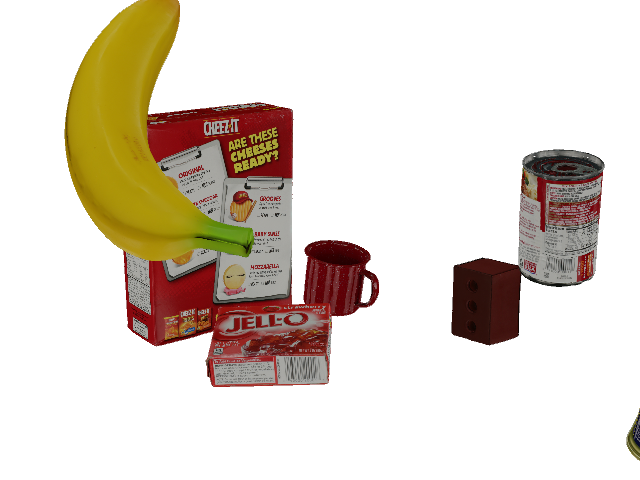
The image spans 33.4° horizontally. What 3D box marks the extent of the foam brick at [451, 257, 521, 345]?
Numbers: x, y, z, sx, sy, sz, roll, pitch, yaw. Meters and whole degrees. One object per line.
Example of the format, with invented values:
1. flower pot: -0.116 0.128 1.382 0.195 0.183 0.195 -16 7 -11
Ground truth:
1. foam brick: 0.172 0.063 1.108 0.051 0.078 0.053 -14 20 -42

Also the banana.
1. banana: -0.085 -0.053 0.498 0.069 0.037 0.198 -5 46 -16

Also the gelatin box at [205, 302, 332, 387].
1. gelatin box: -0.037 0.077 0.800 0.089 0.030 0.073 -2 27 4

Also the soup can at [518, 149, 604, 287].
1. soup can: 0.206 -0.019 0.919 0.068 0.102 0.068 -2 24 1

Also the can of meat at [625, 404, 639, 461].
1. can of meat: 0.243 0.088 0.686 0.057 0.084 0.101 20 38 24

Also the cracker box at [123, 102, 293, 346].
1. cracker box: -0.110 -0.020 1.047 0.163 0.214 0.072 -12 20 -36

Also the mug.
1. mug: 0.030 0.057 1.494 0.117 0.081 0.093 18 24 26
